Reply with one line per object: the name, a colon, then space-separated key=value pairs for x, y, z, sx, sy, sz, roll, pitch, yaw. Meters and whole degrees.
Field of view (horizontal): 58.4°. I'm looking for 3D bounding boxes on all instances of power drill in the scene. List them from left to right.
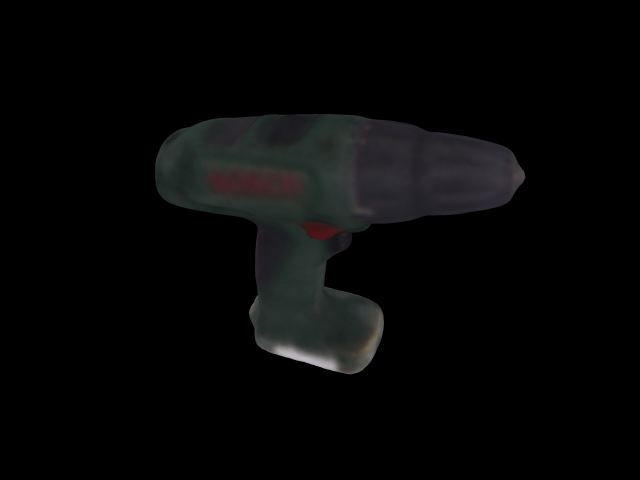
power drill: x=0.004 y=0.001 z=0.400 sx=0.229 sy=0.208 sz=0.076 roll=13 pitch=47 yaw=13
